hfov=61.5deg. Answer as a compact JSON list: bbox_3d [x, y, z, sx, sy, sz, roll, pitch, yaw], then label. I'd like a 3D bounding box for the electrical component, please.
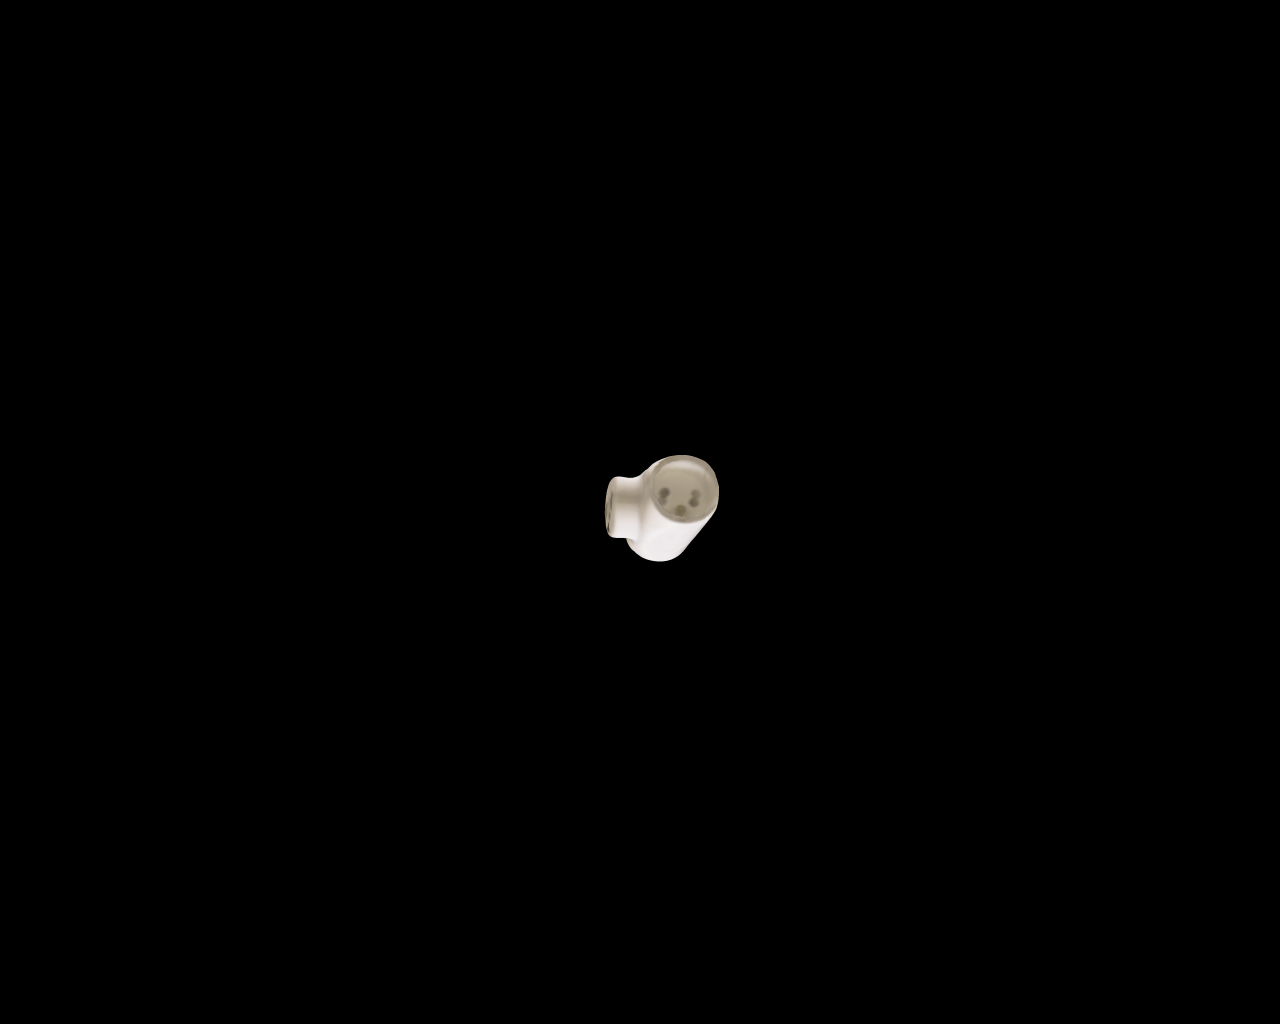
[{"bbox_3d":[0.001,-0.003,0.650,0.079,0.044,0.077,4,-20,-11],"label":"electrical component"}]
